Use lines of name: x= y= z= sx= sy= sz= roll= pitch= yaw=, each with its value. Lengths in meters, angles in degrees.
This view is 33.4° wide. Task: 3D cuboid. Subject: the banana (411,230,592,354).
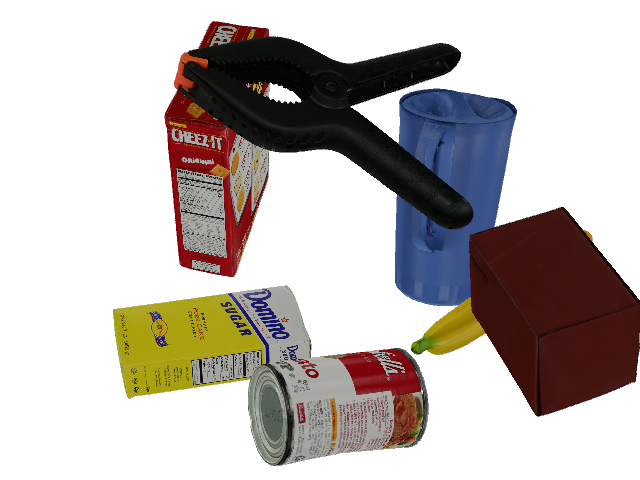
banana: x=0.172 y=0.056 z=1.012 sx=0.198 sy=0.037 sz=0.069 roll=-35 pitch=-2 yaw=0

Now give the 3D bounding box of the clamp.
clamp: x=0.008 y=-0.084 z=0.713 sx=0.209 sy=0.164 sz=0.036 roll=6 pitch=-39 yaw=-16

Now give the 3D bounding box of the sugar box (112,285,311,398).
sugar box: x=-0.104 y=0.093 z=1.014 sx=0.176 sy=0.048 sz=0.093 roll=-10 pitch=35 yaw=-11

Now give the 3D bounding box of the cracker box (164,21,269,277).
cracker box: x=-0.104 y=-0.094 z=1.120 sx=0.072 sy=0.164 sz=0.214 roll=10 pitch=-43 yaw=7

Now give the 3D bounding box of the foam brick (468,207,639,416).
foam brick: x=0.107 y=0.031 z=0.496 sx=0.051 sy=0.053 sz=0.078 roll=-15 pitch=40 yaw=-8

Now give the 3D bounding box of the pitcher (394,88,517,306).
pitcher: x=0.145 y=-0.046 z=1.248 sx=0.149 sy=0.243 sz=0.145 roll=-6 pitch=26 yaw=-20

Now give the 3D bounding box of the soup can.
soup can: x=0.010 y=0.110 z=0.708 sx=0.102 sy=0.068 sz=0.069 roll=-3 pitch=1 yaw=-26
